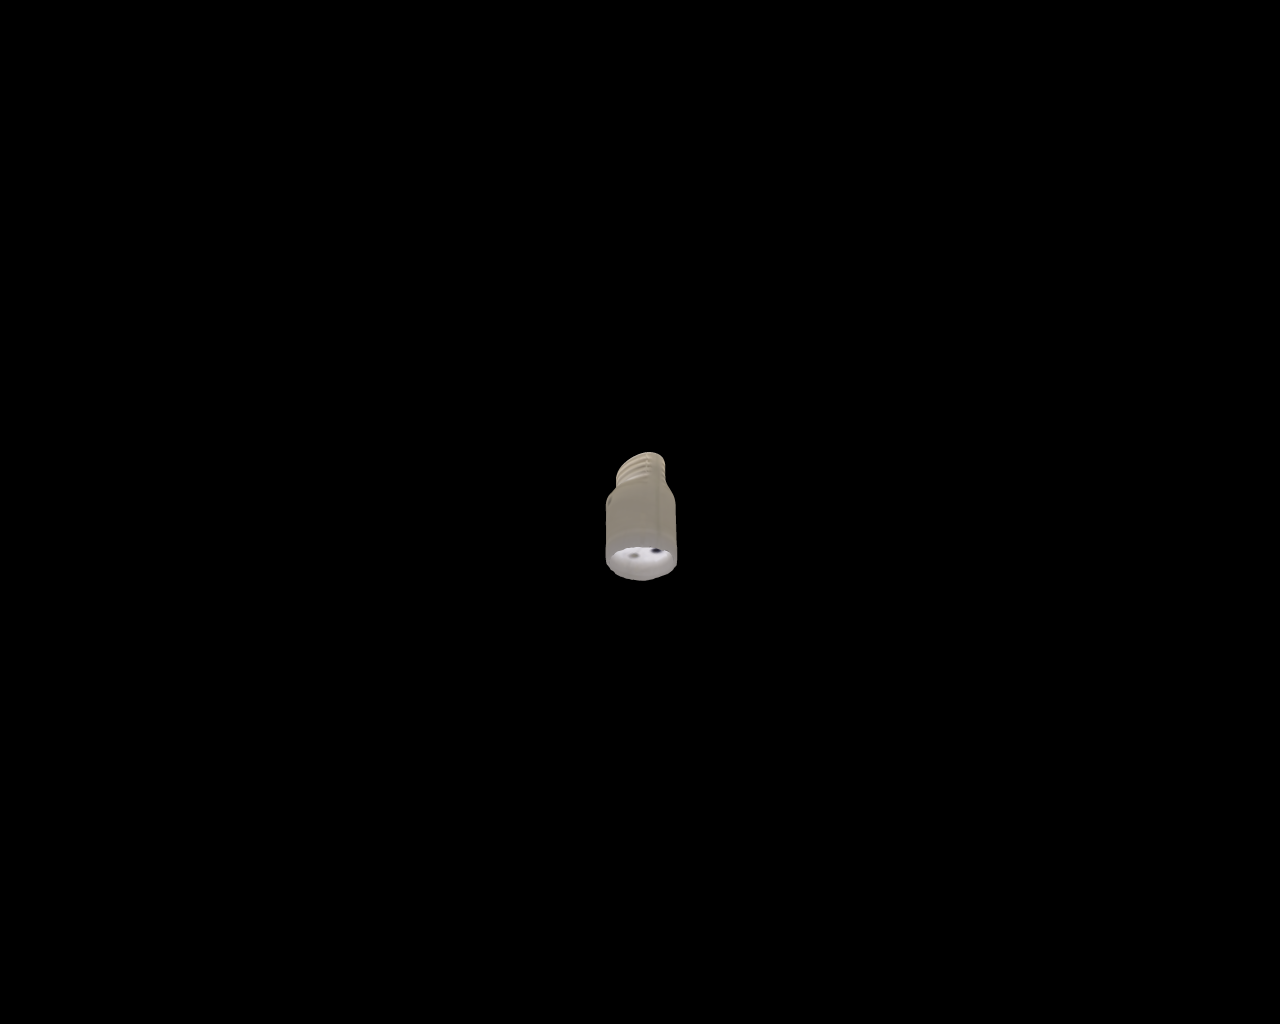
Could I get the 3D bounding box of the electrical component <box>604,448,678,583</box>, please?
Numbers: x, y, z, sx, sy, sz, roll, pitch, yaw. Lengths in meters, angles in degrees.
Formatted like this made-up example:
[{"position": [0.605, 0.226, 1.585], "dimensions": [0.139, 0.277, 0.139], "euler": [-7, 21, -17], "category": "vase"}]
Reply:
[{"position": [0.001, -0.003, 0.650], "dimensions": [0.043, 0.081, 0.043], "euler": [0, -32, 0], "category": "electrical component"}]
